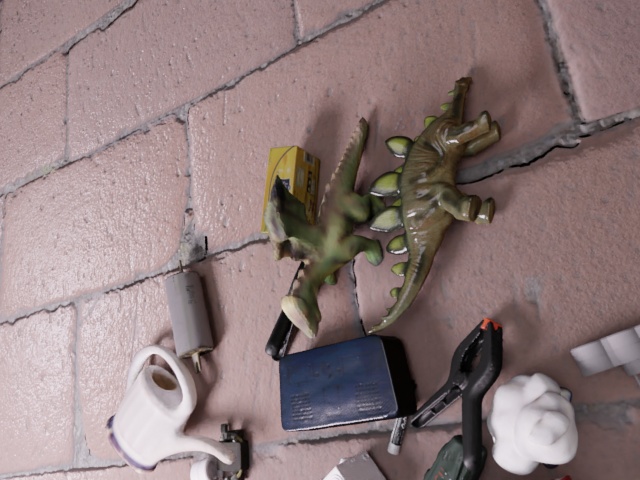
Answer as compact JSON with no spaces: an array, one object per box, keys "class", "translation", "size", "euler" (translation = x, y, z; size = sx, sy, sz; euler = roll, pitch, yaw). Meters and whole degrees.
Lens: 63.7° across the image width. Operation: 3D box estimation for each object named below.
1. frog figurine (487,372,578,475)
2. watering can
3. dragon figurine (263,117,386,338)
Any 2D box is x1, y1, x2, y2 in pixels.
[{"class":"frog figurine","translation":[0.278,0.248,0.687],"size":[0.124,0.158,0.137],"euler":[36,98,32]},{"class":"watering can","translation":[-0.312,0.371,1.030],"size":[0.353,0.103,0.223],"euler":[41,101,37]},{"class":"dragon figurine","translation":[0.003,-0.044,0.878],"size":[0.122,0.241,0.414],"euler":[-4,79,35]}]
